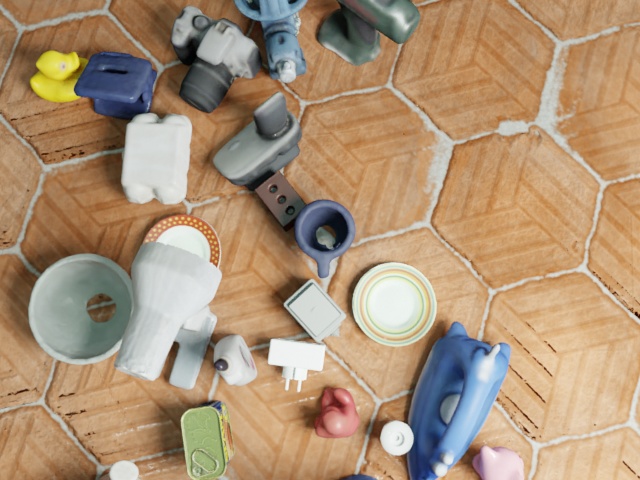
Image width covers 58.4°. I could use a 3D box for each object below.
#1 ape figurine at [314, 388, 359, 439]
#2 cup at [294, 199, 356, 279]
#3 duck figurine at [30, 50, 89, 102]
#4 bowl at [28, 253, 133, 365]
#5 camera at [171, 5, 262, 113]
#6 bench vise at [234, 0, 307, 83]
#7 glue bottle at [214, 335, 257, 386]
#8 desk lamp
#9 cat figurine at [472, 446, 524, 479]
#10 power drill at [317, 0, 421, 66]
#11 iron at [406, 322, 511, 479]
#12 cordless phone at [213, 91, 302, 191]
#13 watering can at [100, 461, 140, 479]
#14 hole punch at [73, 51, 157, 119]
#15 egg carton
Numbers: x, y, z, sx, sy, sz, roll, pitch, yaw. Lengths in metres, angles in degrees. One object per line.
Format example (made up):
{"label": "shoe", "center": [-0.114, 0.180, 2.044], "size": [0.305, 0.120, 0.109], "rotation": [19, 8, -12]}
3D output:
{"label": "ape figurine", "center": [0.023, 0.265, 0.852], "size": [0.078, 0.092, 0.076], "rotation": [-41, 83, -4]}
{"label": "cup", "center": [0.008, 0.003, 0.885], "size": [0.091, 0.095, 0.118], "rotation": [0, 82, 2]}
{"label": "duck figurine", "center": [-0.430, -0.275, 0.935], "size": [0.104, 0.086, 0.077], "rotation": [-21, 82, -1]}
{"label": "bowl", "center": [-0.354, 0.107, 0.889], "size": [0.167, 0.075, 0.167], "rotation": [0, 82, 1]}
{"label": "camera", "center": [-0.185, -0.288, 0.924], "size": [0.143, 0.101, 0.137], "rotation": [28, 84, 5]}
{"label": "bench vise", "center": [-0.058, -0.359, 0.871], "size": [0.121, 0.220, 0.207], "rotation": [-29, 83, -2]}
{"label": "glue bottle", "center": [-0.128, 0.177, 0.826], "size": [0.037, 0.173, 0.078], "rotation": [-29, 83, -2]}
{"label": "desk lamp", "center": [-0.213, 0.115, 0.815], "size": [0.118, 0.213, 0.203], "rotation": [16, 83, 4]}
{"label": "cat figurine", "center": [0.265, 0.350, 0.823], "size": [0.067, 0.118, 0.128], "rotation": [-13, 82, 0]}
{"label": "power drill", "center": [0.042, -0.361, 0.875], "size": [0.229, 0.208, 0.076], "rotation": [34, 85, 5]}
{"label": "iron", "center": [0.196, 0.254, 0.825], "size": [0.118, 0.141, 0.258], "rotation": [23, 84, 4]}
{"label": "cordless phone", "center": [-0.100, -0.157, 0.863], "size": [0.147, 0.185, 0.094], "rotation": [-43, 83, -4]}
{"label": "watering can", "center": [-0.311, 0.389, 0.791], "size": [0.101, 0.194, 0.173], "rotation": [8, 83, 3]}
{"label": "hole punch", "center": [-0.331, -0.259, 0.928], "size": [0.108, 0.091, 0.101], "rotation": [7, 83, 2]}
{"label": "egg carton", "center": [-0.261, -0.131, 0.921], "size": [0.107, 0.069, 0.150], "rotation": [2, 83, 2]}
